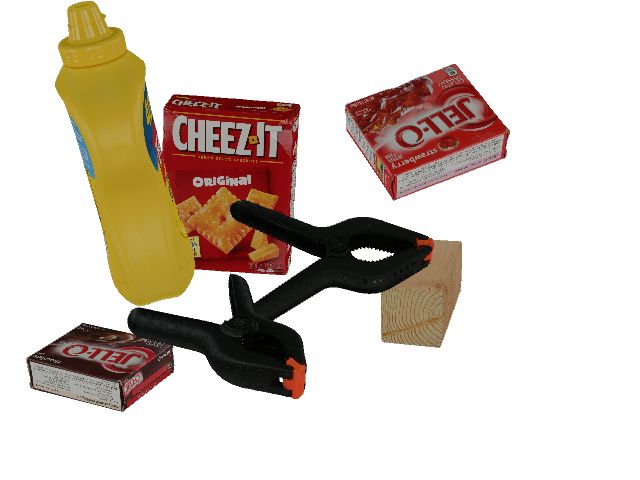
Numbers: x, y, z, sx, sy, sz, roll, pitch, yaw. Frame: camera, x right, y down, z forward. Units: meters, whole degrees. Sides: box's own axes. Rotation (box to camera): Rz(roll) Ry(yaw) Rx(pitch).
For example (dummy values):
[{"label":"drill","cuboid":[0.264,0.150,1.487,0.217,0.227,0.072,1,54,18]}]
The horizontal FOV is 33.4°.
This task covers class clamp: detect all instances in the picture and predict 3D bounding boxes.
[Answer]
[{"label":"clamp","cuboid":[0.011,0.023,1.073,0.210,0.164,0.036,2,-44,-3]},{"label":"clamp","cuboid":[-0.065,0.077,0.898,0.172,0.039,0.120,25,40,33]}]

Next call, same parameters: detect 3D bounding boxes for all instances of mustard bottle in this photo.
[{"label":"mustard bottle","cuboid":[-0.130,-0.060,0.693,0.058,0.191,0.096,-14,28,-5]}]

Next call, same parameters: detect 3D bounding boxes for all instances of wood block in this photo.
[{"label":"wood block","cuboid":[0.156,0.075,1.619,0.091,0.090,0.206,4,22,14]}]

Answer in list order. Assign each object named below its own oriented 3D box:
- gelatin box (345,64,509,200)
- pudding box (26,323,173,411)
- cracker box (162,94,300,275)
[{"label":"gelatin box","cuboid":[0.071,-0.075,0.722,0.089,0.073,0.030,-22,-36,-12]},{"label":"pudding box","cuboid":[-0.213,0.122,1.040,0.114,0.039,0.089,7,21,24]},{"label":"cracker box","cuboid":[-0.115,-0.067,1.344,0.164,0.214,0.072,5,21,2]}]
